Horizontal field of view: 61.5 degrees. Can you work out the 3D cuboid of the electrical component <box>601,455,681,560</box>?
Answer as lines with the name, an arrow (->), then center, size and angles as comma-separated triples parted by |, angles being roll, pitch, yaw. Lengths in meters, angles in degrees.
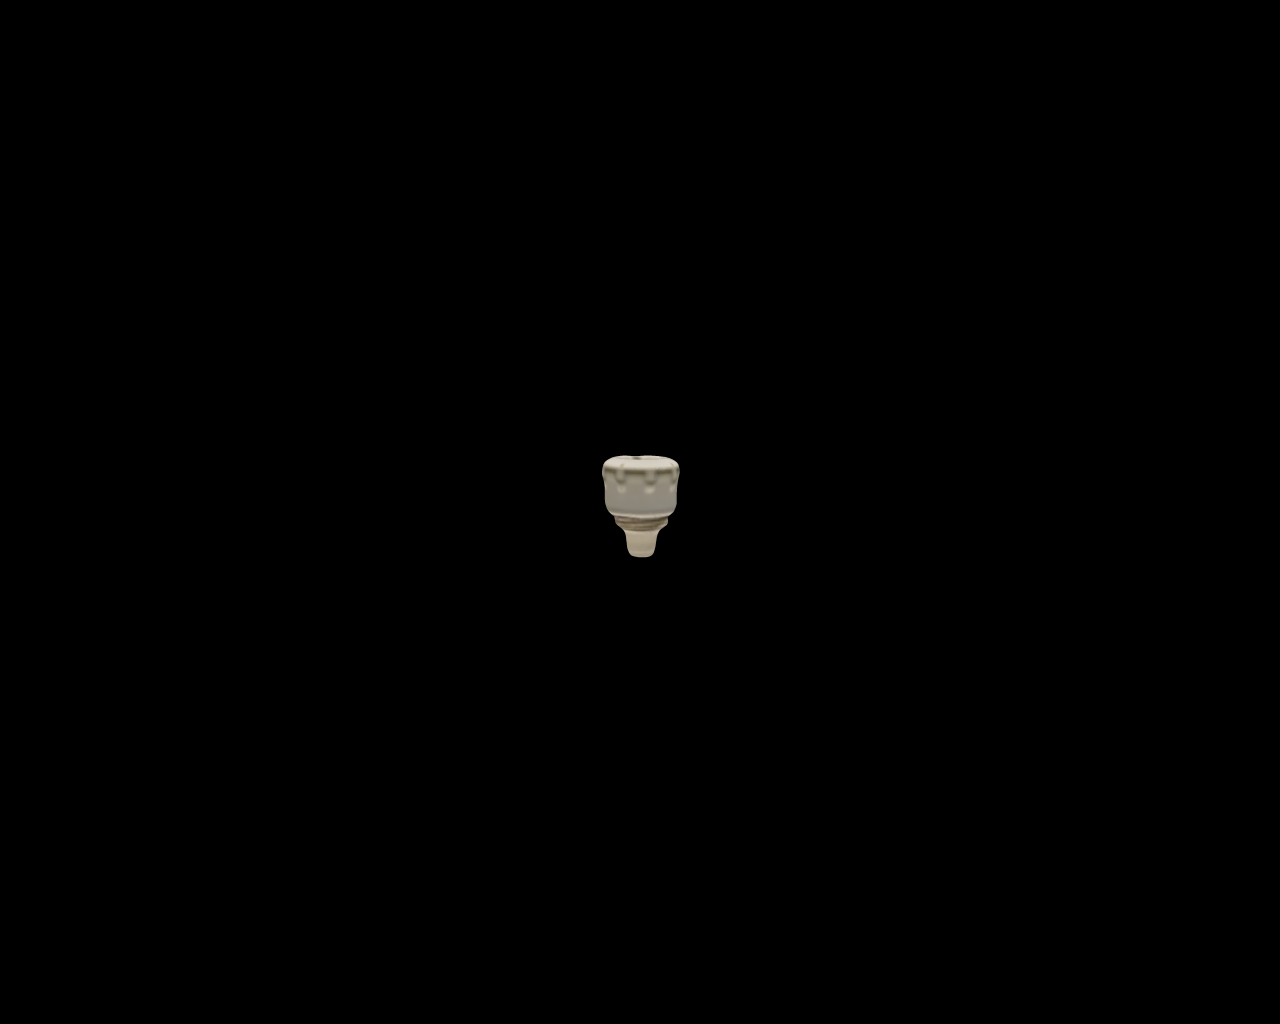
electrical component -> 0.001, -0.003, 0.650 | 0.048, 0.062, 0.048 | 0, 9, 0
